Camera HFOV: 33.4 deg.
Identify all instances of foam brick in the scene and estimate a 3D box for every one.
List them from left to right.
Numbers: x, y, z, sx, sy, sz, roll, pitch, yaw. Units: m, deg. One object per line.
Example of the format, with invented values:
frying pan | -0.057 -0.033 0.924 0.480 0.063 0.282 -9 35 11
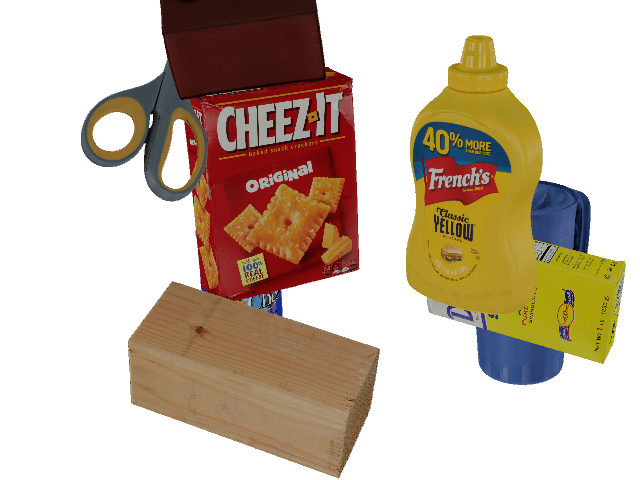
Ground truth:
foam brick | -0.039 -0.111 0.541 0.078 0.053 0.051 -8 -31 3

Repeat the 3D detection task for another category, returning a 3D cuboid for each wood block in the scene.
wood block | -0.060 0.124 0.969 0.206 0.090 0.090 17 42 13

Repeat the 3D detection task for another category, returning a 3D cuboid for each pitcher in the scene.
pitcher | 0.260 0.050 1.338 0.149 0.243 0.145 1 22 14

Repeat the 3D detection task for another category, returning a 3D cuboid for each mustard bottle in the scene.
mustard bottle | 0.108 -0.048 0.753 0.096 0.192 0.058 17 28 37

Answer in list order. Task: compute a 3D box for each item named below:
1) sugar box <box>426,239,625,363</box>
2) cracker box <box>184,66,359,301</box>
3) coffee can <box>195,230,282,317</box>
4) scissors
sugar box | 0.188 0.045 0.996 0.176 0.093 0.048 13 34 21
cracker box | -0.046 -0.057 1.090 0.164 0.214 0.072 -12 23 -23
coffee can | -0.100 0.048 1.334 0.103 0.140 0.103 -2 25 1
scissors | -0.120 -0.121 0.762 0.096 0.202 0.016 5 -26 -19
